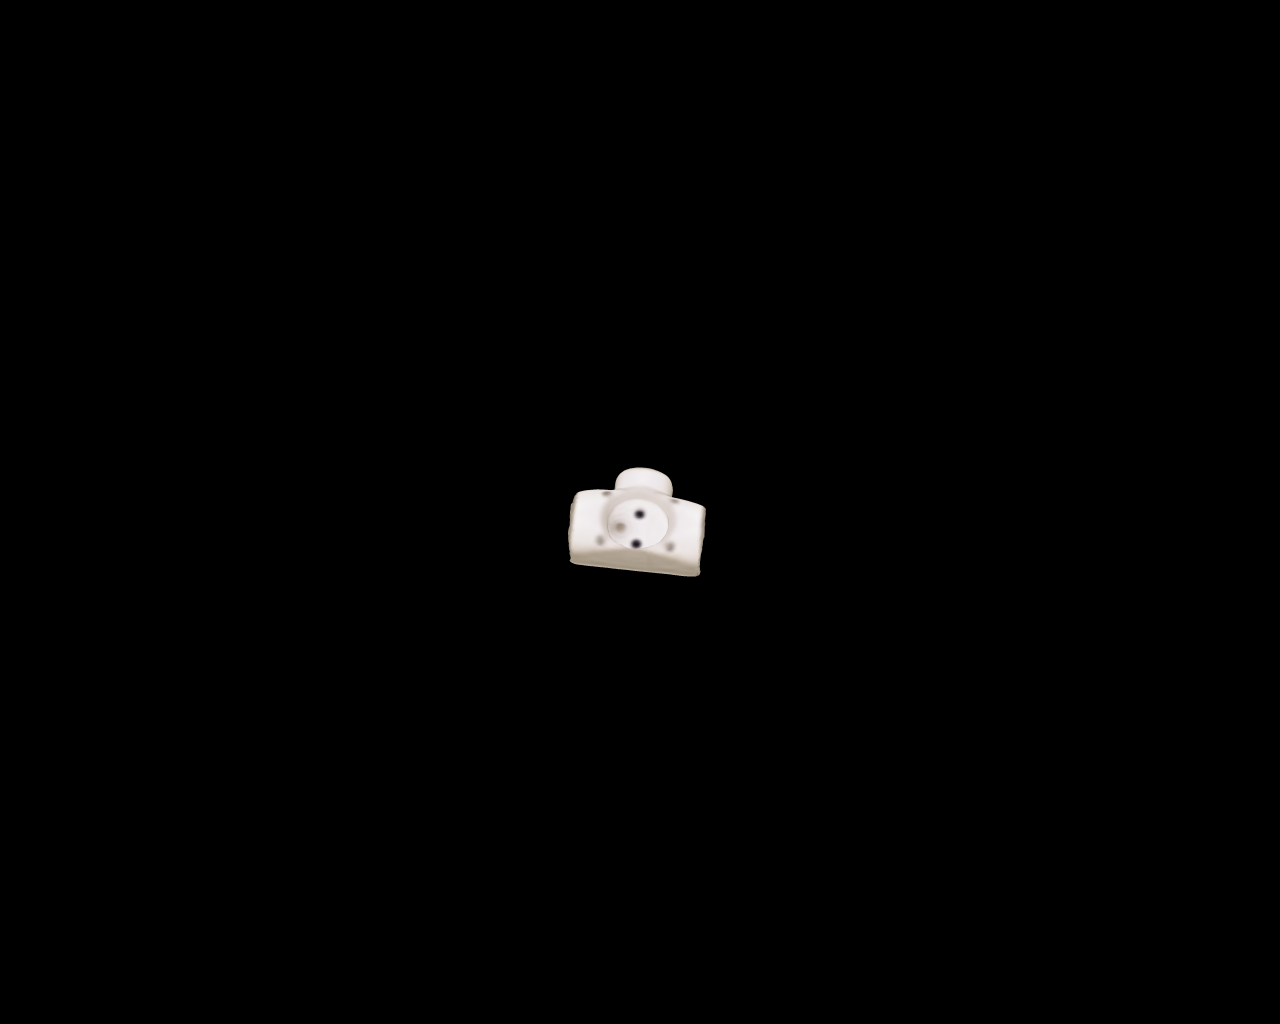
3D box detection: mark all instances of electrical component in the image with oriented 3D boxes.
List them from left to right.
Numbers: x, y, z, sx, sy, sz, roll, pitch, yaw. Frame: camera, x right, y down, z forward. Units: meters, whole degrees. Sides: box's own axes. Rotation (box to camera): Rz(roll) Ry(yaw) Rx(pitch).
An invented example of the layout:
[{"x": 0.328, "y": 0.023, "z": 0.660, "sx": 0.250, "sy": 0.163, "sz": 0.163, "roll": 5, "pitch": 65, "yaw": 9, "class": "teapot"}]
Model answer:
[{"x": 0.001, "y": -0.003, "z": 0.650, "sx": 0.077, "sy": 0.079, "sz": 0.044, "roll": 6, "pitch": -27, "yaw": 3, "class": "electrical component"}]
